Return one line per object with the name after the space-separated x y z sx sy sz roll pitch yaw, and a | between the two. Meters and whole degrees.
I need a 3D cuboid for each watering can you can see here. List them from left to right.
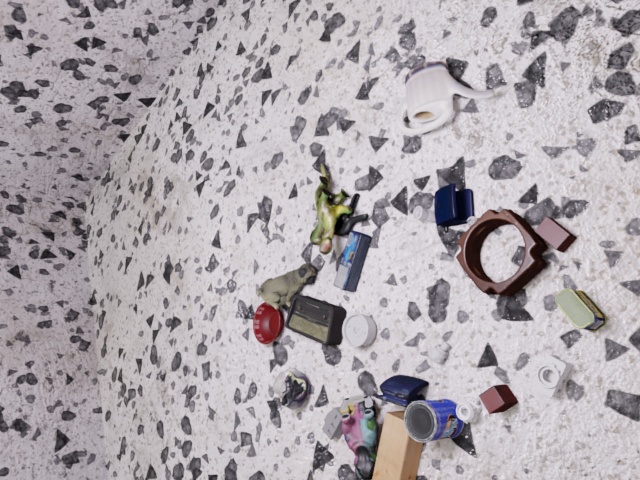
0.377 -0.462 1.614 0.344 0.103 0.228 -19 65 42 | watering can

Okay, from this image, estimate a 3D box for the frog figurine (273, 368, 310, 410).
-0.103 0.526 1.827 0.157 0.123 0.139 124 136 -71 | frog figurine

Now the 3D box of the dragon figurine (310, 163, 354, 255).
0.006 -0.094 1.873 0.419 0.122 0.238 -103 36 -56 | dragon figurine
